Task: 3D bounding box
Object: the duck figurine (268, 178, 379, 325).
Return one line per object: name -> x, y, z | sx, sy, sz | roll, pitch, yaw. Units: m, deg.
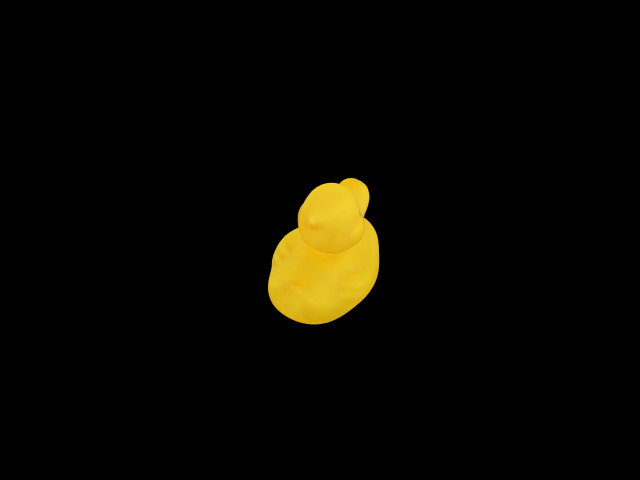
duck figurine -> 0.004, 0.001, 0.400 | 0.077, 0.086, 0.105 | 27, 58, 18
